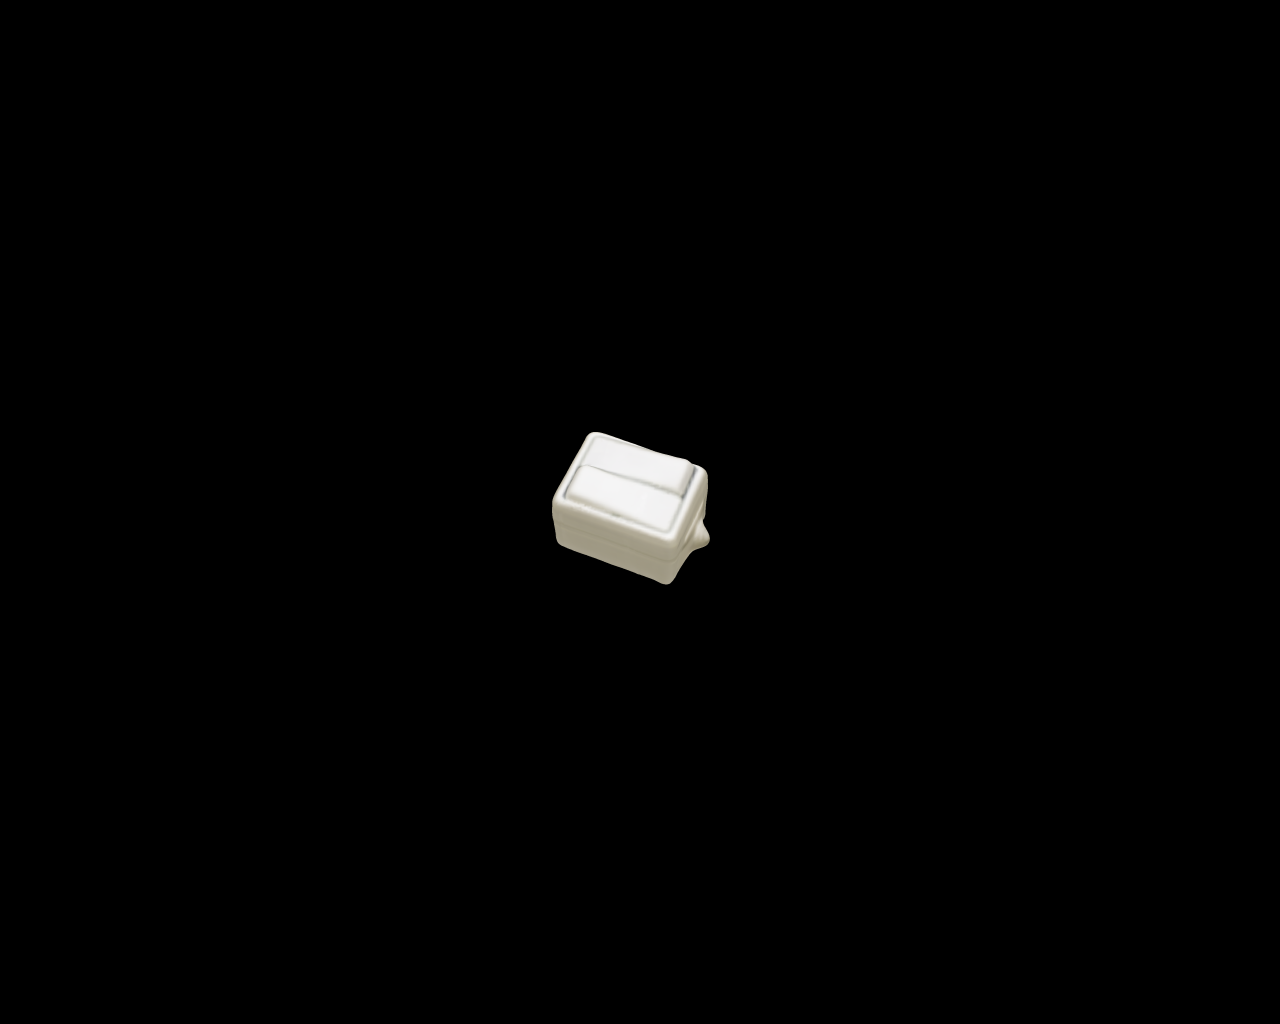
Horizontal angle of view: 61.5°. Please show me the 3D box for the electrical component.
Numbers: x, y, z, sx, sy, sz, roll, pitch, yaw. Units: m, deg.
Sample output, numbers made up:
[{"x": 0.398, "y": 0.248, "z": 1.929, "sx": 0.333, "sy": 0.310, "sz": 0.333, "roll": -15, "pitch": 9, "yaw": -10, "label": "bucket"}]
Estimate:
[{"x": 0.001, "y": -0.003, "z": 0.650, "sx": 0.096, "sy": 0.062, "sz": 0.061, "roll": 20, "pitch": -31, "yaw": 13, "label": "electrical component"}]
